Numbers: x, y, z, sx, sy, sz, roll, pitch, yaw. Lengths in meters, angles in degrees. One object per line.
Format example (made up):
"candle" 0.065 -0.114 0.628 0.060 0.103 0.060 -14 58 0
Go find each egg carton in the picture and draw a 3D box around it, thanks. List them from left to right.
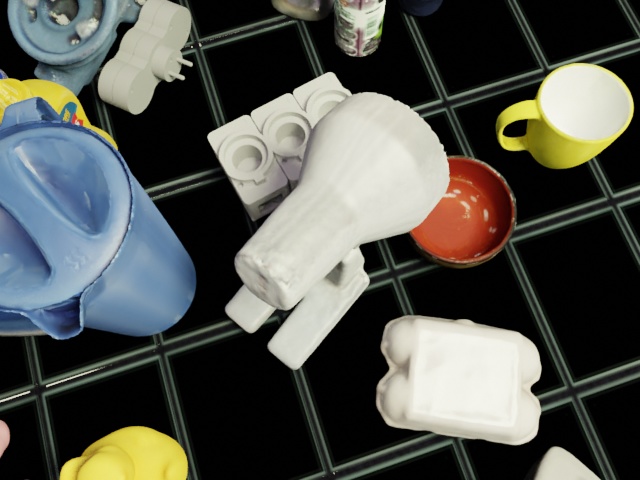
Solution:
"egg carton" 0.129 0.128 0.533 0.150 0.069 0.107 7 74 3

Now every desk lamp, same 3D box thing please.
"desk lamp" 0.005 0.002 0.496 0.118 0.213 0.203 37 78 11

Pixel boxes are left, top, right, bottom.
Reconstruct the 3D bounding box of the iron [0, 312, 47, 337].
"iron" -0.357 0.020 0.534 0.258 0.141 0.119 19 75 6

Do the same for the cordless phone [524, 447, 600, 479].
"cordless phone" 0.234 0.241 0.439 0.147 0.185 0.094 41 79 12

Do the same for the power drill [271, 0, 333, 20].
"power drill" -0.017 -0.335 0.597 0.075 0.208 0.230 16 75 6

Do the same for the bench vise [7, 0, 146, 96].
"bench vise" -0.254 -0.278 0.578 0.121 0.220 0.207 14 75 5

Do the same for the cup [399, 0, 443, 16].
"cup" 0.130 -0.293 0.642 0.117 0.095 0.092 38 78 11

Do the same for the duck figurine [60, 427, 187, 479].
"duck figurine" -0.175 0.206 0.506 0.104 0.086 0.077 1 74 1

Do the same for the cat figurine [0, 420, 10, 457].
"cat figurine" -0.320 0.199 0.493 0.067 0.118 0.127 -35 76 -9
